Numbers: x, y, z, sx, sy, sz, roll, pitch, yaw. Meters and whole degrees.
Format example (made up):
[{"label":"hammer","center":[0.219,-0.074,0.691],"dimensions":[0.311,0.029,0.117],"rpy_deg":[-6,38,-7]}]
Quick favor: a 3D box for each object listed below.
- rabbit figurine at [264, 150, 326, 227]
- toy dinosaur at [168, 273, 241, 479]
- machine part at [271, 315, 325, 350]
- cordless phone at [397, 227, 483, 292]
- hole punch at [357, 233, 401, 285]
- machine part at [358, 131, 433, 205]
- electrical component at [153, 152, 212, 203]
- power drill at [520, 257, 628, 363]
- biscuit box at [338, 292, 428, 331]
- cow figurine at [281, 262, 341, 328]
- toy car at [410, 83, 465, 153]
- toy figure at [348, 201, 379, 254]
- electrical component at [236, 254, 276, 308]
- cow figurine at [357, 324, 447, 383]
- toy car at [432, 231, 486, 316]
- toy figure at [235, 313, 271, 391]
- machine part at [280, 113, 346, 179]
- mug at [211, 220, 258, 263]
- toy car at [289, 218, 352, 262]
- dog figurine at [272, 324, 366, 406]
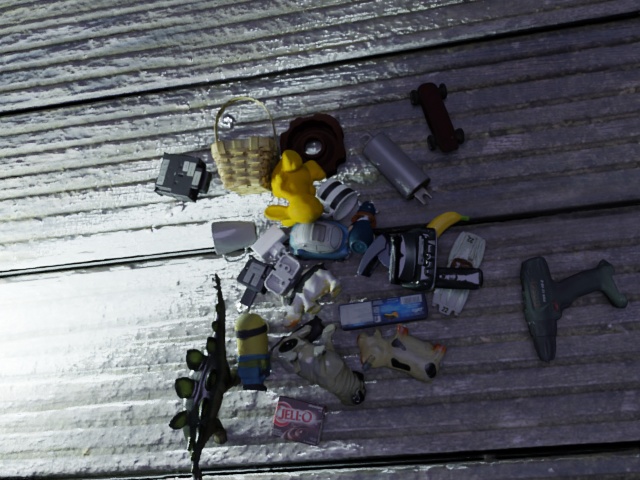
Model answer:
[{"label":"rabbit figurine","center":[-0.057,-0.102,1.254],"dimensions":[0.162,0.121,0.173],"rpy_deg":[-42,52,16]},{"label":"toy dinosaur","center":[-0.251,0.315,1.207],"dimensions":[0.105,0.198,0.471],"rpy_deg":[3,79,7]},{"label":"machine part","center":[-0.046,0.238,1.275],"dimensions":[0.139,0.039,0.084],"rpy_deg":[-44,66,-1]},{"label":"cordless phone","center":[0.271,0.044,1.203],"dimensions":[0.184,0.088,0.146],"rpy_deg":[2,80,20]},{"label":"hole punch","center":[0.144,0.042,1.246],"dimensions":[0.092,0.142,0.115],"rpy_deg":[6,85,20]},{"label":"machine part","center":[0.186,-0.180,1.316],"dimensions":[0.079,0.079,0.243],"rpy_deg":[-40,73,-2]},{"label":"electrical component","center":[-0.355,-0.161,1.407],"dimensions":[0.134,0.058,0.115],"rpy_deg":[13,81,11]},{"label":"power drill","center":[0.555,0.139,1.188],"dimensions":[0.207,0.086,0.232],"rpy_deg":[-16,72,13]},{"label":"biscuit box","center":[0.147,0.167,1.247],"dimensions":[0.203,0.062,0.059],"rpy_deg":[-9,75,6]},{"label":"cow figurine","center":[-0.037,0.130,1.282],"dimensions":[0.167,0.068,0.098],"rpy_deg":[-39,69,-5]},{"label":"toy car","center":[0.292,-0.304,1.341],"dimensions":[0.089,0.053,0.202],"rpy_deg":[-14,71,-5]},{"label":"toy figure","center":[0.102,-0.035,1.288],"dimensions":[0.058,0.064,0.154],"rpy_deg":[-26,31,32]},{"label":"electrical component","center":[-0.165,0.103,1.320],"dimensions":[0.075,0.047,0.119],"rpy_deg":[26,80,15]},{"label":"cow figurine","center":[0.175,0.259,1.214],"dimensions":[0.195,0.085,0.127],"rpy_deg":[23,75,13]},{"label":"toy car","center":[0.322,0.078,1.244],"dimensions":[0.074,0.056,0.201],"rpy_deg":[22,81,13]},{"label":"toy figure","center":[-0.157,0.261,1.259],"dimensions":[0.082,0.089,0.180],"rpy_deg":[-3,74,3]},{"label":"machine part","center":[-0.017,-0.234,1.372],"dimensions":[0.179,0.056,0.179],"rpy_deg":[-2,78,9]},{"label":"mug","center":[-0.208,-0.001,1.338],"dimensions":[0.107,0.081,0.109],"rpy_deg":[-12,95,-1]},{"label":"toy car","center":[-0.003,-0.004,1.292],"dimensions":[0.162,0.103,0.109],"rpy_deg":[10,79,13]},{"label":"dog figurine","center":[-0.001,0.300,1.211],"dimensions":[0.172,0.121,0.190],"rpy_deg":[-7,117,37]}]
